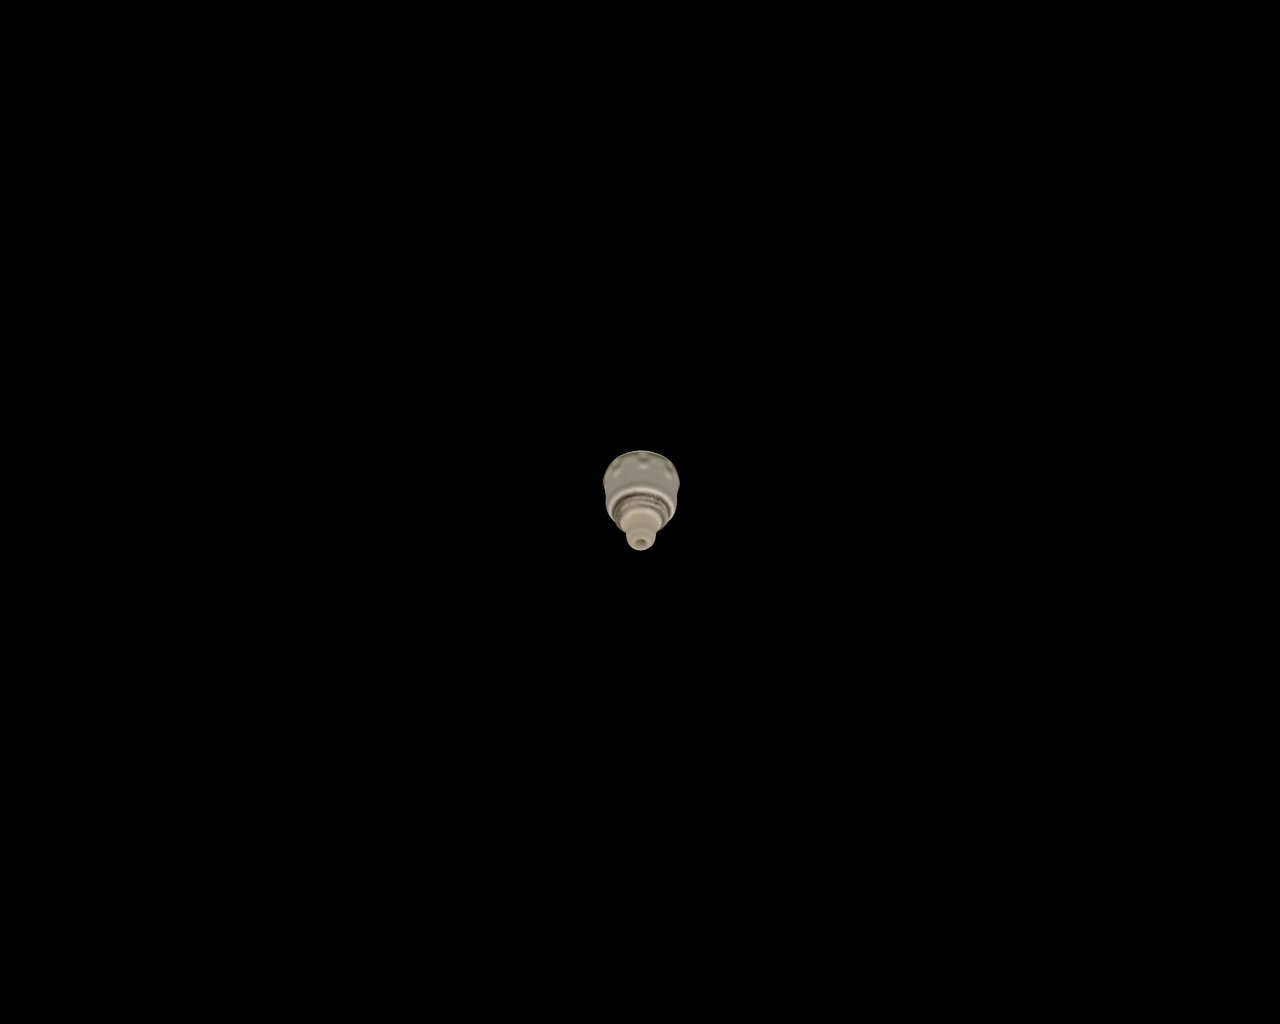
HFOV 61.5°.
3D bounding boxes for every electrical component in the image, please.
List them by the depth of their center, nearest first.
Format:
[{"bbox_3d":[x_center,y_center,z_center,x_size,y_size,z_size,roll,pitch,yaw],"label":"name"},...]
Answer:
[{"bbox_3d":[0.001,-0.003,0.650,0.048,0.062,0.048,0,-43,0],"label":"electrical component"}]
